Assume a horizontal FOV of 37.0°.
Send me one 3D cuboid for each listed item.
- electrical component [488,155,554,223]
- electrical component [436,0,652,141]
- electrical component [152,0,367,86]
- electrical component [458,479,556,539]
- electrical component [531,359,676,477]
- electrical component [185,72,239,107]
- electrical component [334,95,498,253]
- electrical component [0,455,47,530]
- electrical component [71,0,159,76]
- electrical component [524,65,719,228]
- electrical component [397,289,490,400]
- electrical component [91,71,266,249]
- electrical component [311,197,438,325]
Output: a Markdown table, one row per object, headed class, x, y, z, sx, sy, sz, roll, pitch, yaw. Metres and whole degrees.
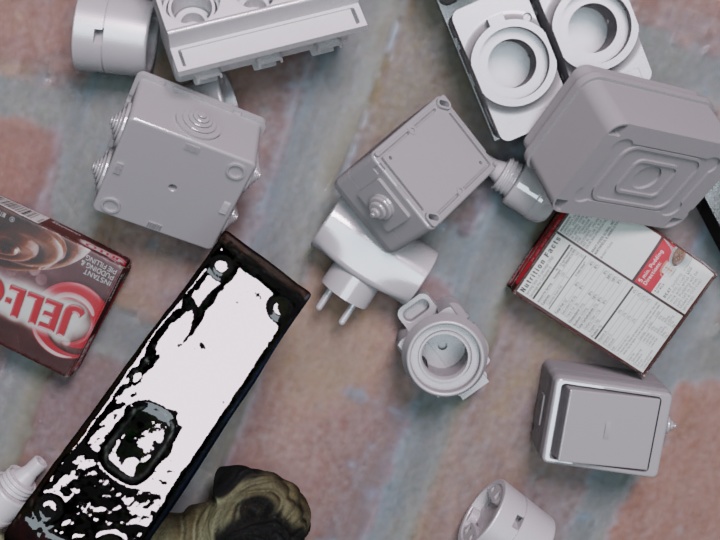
| class | x | y | z | sx | sy | sz | roll | pitch | yaw |
| --- | --- | --- | --- | --- | --- | --- | --- | --- | --- |
| electrical component | 0.106 | -0.060 | 0.731 | 0.061 | 0.035 | 0.035 | 32 | 98 | -1 |
| electrical component | 0.103 | -0.189 | 0.697 | 0.105 | 0.060 | 0.186 | -23 | 98 | 5 |
| electrical component | -0.067 | -0.164 | 0.685 | 0.121 | 0.063 | 0.078 | -17 | 70 | -12 |
| electrical component | 0.105 | 0.184 | 0.760 | 0.047 | 0.055 | 0.055 | 35 | 98 | -8 |
| electrical component | 0.172 | 0.103 | 0.741 | 0.096 | 0.061 | 0.061 | 8 | 99 | 0 |
| electrical component | -0.118 | -0.106 | 0.726 | 0.065 | 0.044 | 0.044 | -15 | 98 | 8 |
| electrical component | 0.031 | -0.057 | 0.702 | 0.061 | 0.061 | 0.096 | 51 | 54 | -6 |
| electrical component | -0.251 | 0.158 | 0.773 | 0.061 | 0.035 | 0.035 | -43 | 96 | 5 |
| electrical component | -0.161 | -0.156 | 0.712 | 0.047 | 0.055 | 0.055 | 8 | 99 | -4 |
| electrical component | 0.170 | -0.077 | 0.682 | 0.113 | 0.057 | 0.078 | 6 | 136 | -30 |
| electrical component | 0.057 | 0.054 | 0.738 | 0.058 | 0.057 | 0.078 | -36 | 96 | 7 |
| electrical component | -0.119 | -0.068 | 0.698 | 0.100 | 0.048 | 0.099 | 20 | 131 | -17 |
| electrical component | 0.000 | 0.000 | 0.737 | 0.077 | 0.044 | 0.079 | 33 | 98 | -4 |
